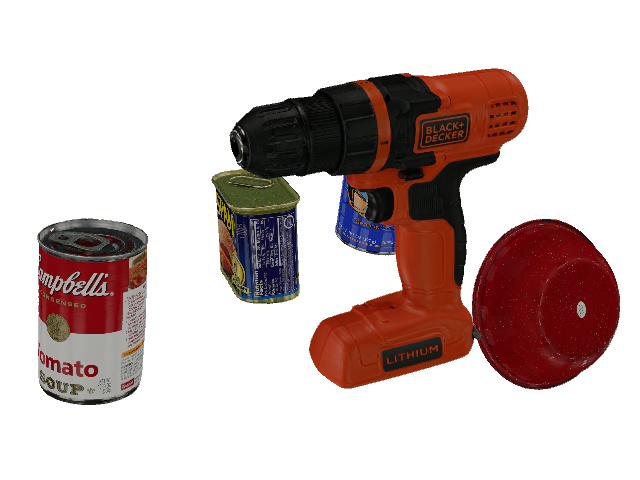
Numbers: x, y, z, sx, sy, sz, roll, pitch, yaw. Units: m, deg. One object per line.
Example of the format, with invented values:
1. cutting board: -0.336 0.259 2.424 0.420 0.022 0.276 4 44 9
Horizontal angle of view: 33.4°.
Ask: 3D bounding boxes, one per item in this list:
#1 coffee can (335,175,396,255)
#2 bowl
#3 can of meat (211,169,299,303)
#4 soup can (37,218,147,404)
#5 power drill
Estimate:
1. coffee can: 0.077 -0.068 1.286 0.102 0.140 0.103 6 28 -4
2. bowl: 0.221 0.061 0.982 0.161 0.162 0.055 0 2 -26
3. can of meat: -0.052 -0.004 0.870 0.057 0.084 0.102 -8 22 -15
4. soup can: -0.147 0.045 0.683 0.068 0.102 0.068 5 20 -2
5. power drill: 0.034 -0.006 0.635 0.184 0.188 0.057 -11 31 -23
